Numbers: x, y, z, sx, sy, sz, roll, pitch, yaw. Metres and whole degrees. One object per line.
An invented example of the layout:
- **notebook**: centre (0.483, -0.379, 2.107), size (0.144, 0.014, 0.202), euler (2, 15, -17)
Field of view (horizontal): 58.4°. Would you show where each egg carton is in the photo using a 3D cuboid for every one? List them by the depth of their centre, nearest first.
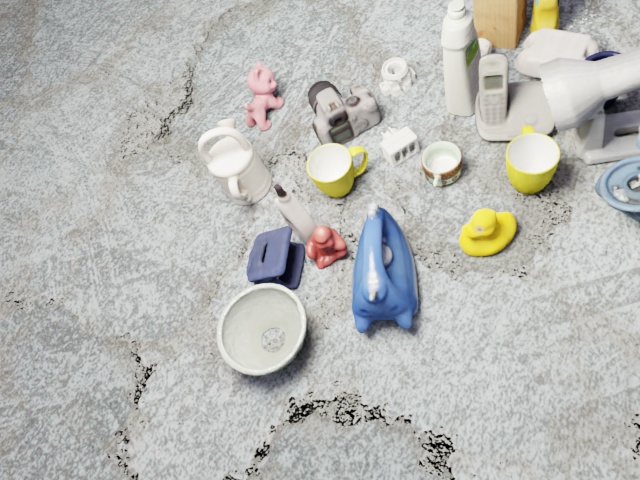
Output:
- **egg carton**: centre (0.469, -0.359, 1.134), size (0.150, 0.069, 0.107), euler (20, 70, 26)

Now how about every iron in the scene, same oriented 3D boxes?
- **iron**: centre (0.101, 0.024, 0.999), size (0.118, 0.142, 0.258), euler (-7, 61, 14)

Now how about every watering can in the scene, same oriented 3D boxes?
- **watering can**: centre (-0.180, -0.167, 1.159), size (0.101, 0.194, 0.172), euler (-34, 58, -2)

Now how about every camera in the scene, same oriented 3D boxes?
- **camera**: centre (0.037, -0.289, 1.212), size (0.143, 0.101, 0.136), euler (-28, 58, 2)

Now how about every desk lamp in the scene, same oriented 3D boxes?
- **desk lamp**: centre (0.477, -0.232, 0.978), size (0.203, 0.214, 0.118), euler (-8, 61, 14)

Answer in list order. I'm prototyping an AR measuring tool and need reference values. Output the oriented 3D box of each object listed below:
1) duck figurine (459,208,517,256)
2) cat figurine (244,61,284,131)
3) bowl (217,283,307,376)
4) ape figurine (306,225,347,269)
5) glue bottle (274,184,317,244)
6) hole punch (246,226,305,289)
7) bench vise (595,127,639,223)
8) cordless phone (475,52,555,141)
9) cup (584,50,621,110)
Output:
- **duck figurine**: centre (0.292, -0.025, 0.999), size (0.104, 0.086, 0.077), euler (-26, 58, 3)
- **cat figurine**: centre (-0.136, -0.330, 1.278), size (0.067, 0.118, 0.128), euler (15, 68, 24)
- **bowl**: centre (-0.094, 0.167, 1.022), size (0.167, 0.075, 0.167), euler (-7, 61, 14)
- **ape figurine**: centre (0.010, 0.004, 1.068), size (0.077, 0.092, 0.076), euler (8, 65, 21)
- **glue bottle**: centre (-0.053, -0.056, 1.071), size (0.037, 0.173, 0.078), euler (-46, 59, -10)
- **hole punch**: centre (-0.091, 0.035, 1.083), size (0.101, 0.091, 0.108), euler (0, 63, 17)
- **bench vise**: centre (0.531, -0.081, 0.876), size (0.206, 0.220, 0.121), euler (33, 76, 29)
- **cordless phone**: centre (0.358, -0.269, 1.052), size (0.147, 0.185, 0.094), euler (-4, 62, 16)
- **cup**: centre (0.537, -0.283, 1.057), size (0.117, 0.095, 0.092), euler (18, 69, 25)
